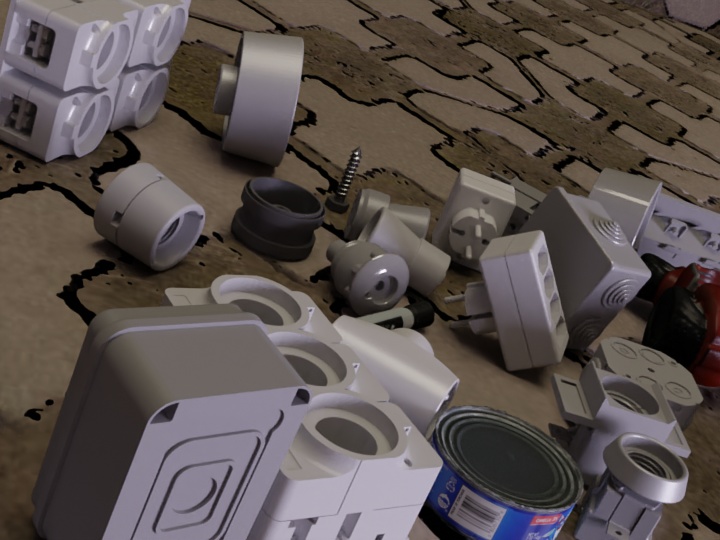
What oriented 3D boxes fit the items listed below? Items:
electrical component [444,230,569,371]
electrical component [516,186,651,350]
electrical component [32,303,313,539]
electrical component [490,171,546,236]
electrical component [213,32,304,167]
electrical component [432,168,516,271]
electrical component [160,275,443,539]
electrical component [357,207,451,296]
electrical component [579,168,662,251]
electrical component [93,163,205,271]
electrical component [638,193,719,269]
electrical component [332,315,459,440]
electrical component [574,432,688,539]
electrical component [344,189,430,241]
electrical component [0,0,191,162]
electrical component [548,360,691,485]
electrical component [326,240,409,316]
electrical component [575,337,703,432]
[{"bbox_3d":[0.096,0.024,0.743,0.076,0.083,0.047,-11,15,22],"label":"electrical component"},{"bbox_3d":[0.156,0.001,0.797,0.048,0.099,0.099,10,39,-36],"label":"electrical component"},{"bbox_3d":[-0.080,0.073,0.439,0.078,0.113,0.057,-1,37,-42],"label":"electrical component"},{"bbox_3d":[0.139,-0.048,0.952,0.081,0.042,0.064,31,27,18],"label":"electrical component"},{"bbox_3d":[-0.087,-0.143,0.882,0.060,0.108,0.108,10,27,-11],"label":"electrical component"},{"bbox_3d":[0.089,-0.033,0.849,0.047,0.065,0.076,21,25,-4],"label":"electrical component"},{"bbox_3d":[-0.038,0.069,0.542,0.089,0.061,0.150,3,31,-37],"label":"electrical component"},{"bbox_3d":[0.032,-0.011,0.780,0.065,0.044,0.044,32,23,-10],"label":"electrical component"},{"bbox_3d":[0.205,-0.034,0.906,0.060,0.108,0.108,23,24,16],"label":"electrical component"},{"bbox_3d":[-0.132,-0.032,0.680,0.047,0.055,0.055,35,27,17],"label":"electrical component"},{"bbox_3d":[0.279,-0.028,0.999,0.121,0.078,0.063,19,47,-8],"label":"electrical component"},{"bbox_3d":[0.020,0.058,0.633,0.077,0.044,0.079,29,25,13],"label":"electrical component"},{"bbox_3d":[0.150,0.124,0.595,0.048,0.055,0.066,27,25,9],"label":"electrical component"},{"bbox_3d":[0.021,-0.034,0.821,0.055,0.045,0.045,18,25,-8],"label":"electrical component"},{"bbox_3d":[-0.198,-0.158,0.815,0.060,0.105,0.186,25,25,6],"label":"electrical component"},{"bbox_3d":[0.149,0.096,0.641,0.081,0.063,0.042,18,26,-8],"label":"electrical component"},{"bbox_3d":[0.000,0.000,0.737,0.048,0.048,0.062,2,25,-38],"label":"electrical component"},{"bbox_3d":[0.179,0.085,0.704,0.080,0.051,0.080,18,25,-9],"label":"electrical component"}]
